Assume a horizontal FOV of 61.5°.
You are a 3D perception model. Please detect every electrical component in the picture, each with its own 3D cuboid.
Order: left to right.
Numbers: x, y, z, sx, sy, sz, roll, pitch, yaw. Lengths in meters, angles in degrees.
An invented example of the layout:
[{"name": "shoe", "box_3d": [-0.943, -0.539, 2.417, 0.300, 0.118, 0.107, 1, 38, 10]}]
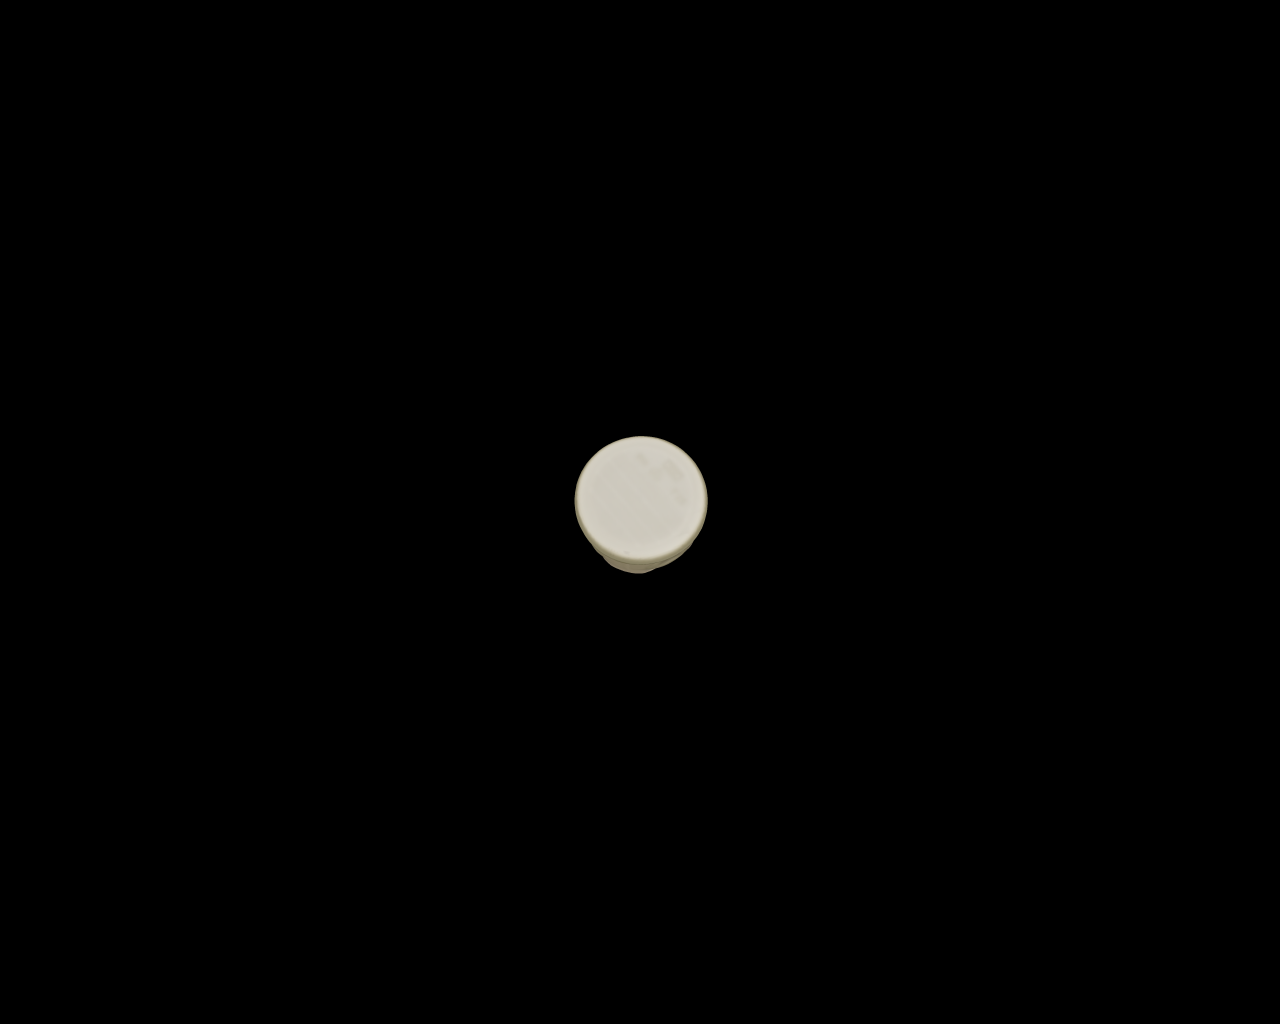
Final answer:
[{"name": "electrical component", "box_3d": [0.001, -0.003, 0.650, 0.080, 0.080, 0.051, 0, -15, 0]}]
